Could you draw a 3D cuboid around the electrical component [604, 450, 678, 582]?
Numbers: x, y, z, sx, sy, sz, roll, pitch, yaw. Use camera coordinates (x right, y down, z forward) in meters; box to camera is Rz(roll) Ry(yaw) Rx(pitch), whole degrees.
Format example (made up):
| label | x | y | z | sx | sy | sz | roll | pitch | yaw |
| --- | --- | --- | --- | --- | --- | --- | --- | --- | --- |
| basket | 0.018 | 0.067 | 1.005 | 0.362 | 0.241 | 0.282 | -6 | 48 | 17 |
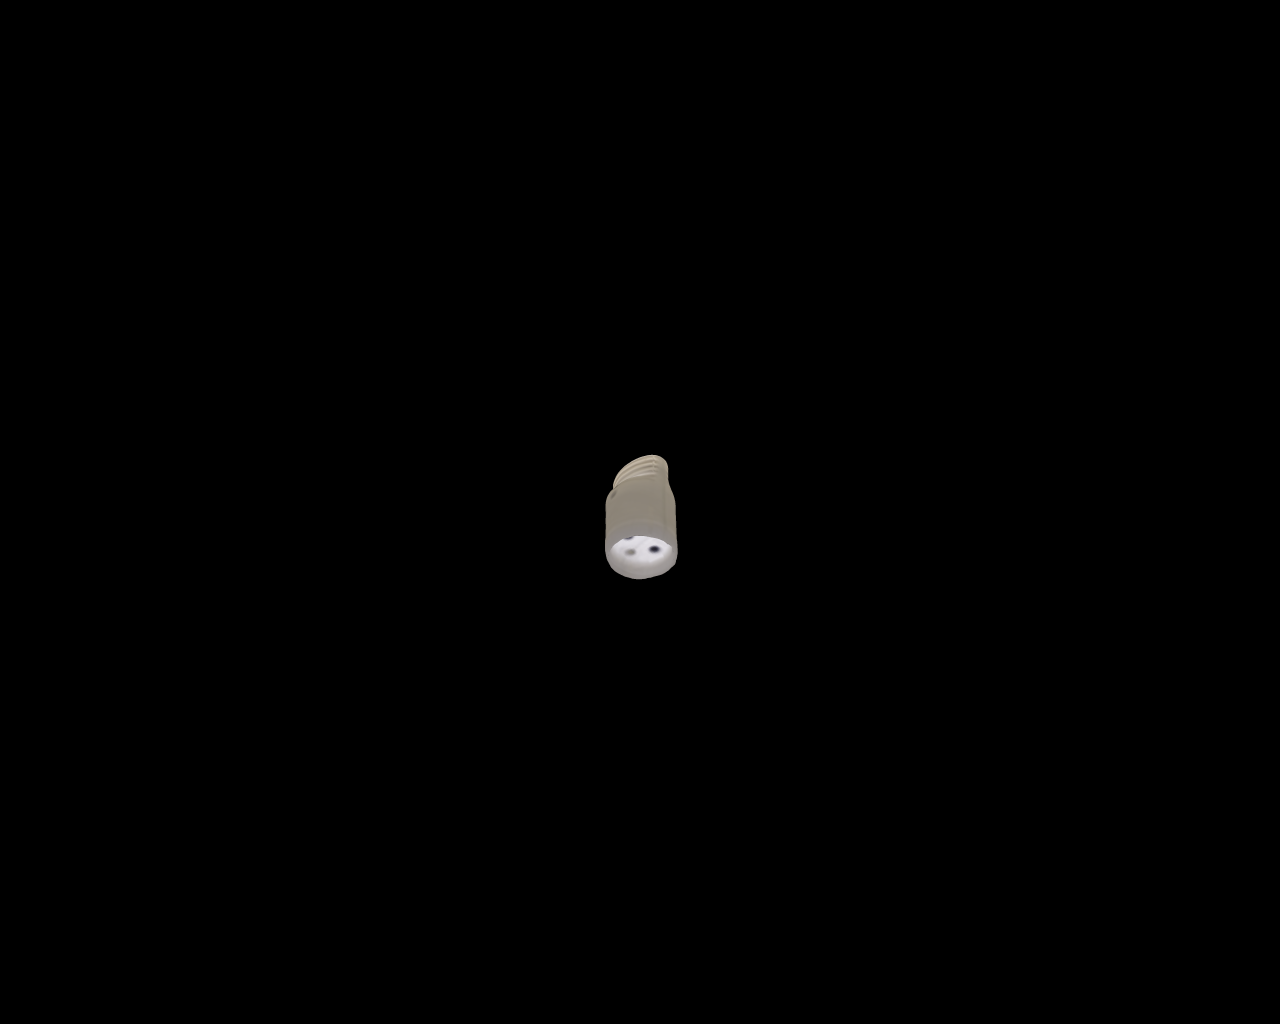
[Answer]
| label | x | y | z | sx | sy | sz | roll | pitch | yaw |
| --- | --- | --- | --- | --- | --- | --- | --- | --- | --- |
| electrical component | 0.001 | -0.003 | 0.650 | 0.043 | 0.081 | 0.043 | 0 | -42 | 0 |
